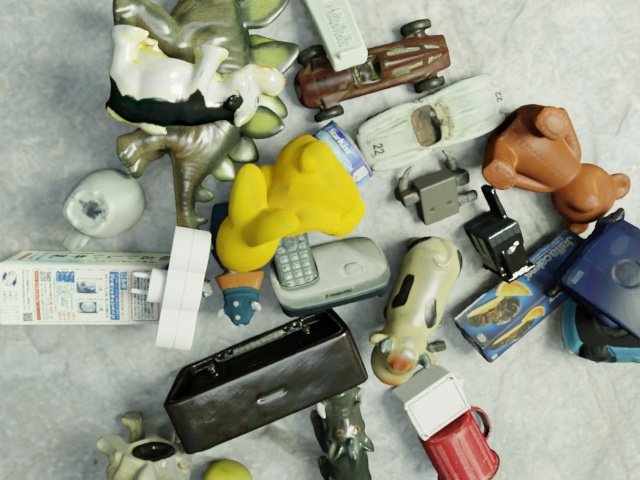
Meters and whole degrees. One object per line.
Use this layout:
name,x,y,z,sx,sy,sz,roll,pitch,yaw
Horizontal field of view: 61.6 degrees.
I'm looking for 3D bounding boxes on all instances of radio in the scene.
radio,-0.066,0.166,0.668,0.230,0.131,0.073,-21,100,-4

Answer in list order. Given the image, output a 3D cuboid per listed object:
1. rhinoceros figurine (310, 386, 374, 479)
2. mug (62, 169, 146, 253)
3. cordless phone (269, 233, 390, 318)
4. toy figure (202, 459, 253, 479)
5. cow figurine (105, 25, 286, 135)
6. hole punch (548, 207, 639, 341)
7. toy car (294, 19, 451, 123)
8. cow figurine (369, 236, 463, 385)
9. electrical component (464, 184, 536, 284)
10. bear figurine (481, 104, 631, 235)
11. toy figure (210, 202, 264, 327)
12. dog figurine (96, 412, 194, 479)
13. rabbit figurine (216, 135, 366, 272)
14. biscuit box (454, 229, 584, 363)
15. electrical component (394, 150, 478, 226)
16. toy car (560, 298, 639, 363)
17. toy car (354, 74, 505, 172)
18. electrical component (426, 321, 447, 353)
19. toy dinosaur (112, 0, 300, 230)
rhinoceros figurine,0.029,0.263,0.709,0.073,0.112,0.190,-9,109,-4
mug,-0.262,-0.032,0.622,0.081,0.107,0.109,44,90,-11
cordless phone,-0.001,-0.002,0.684,0.147,0.088,0.184,-14,82,-5
toy figure,-0.142,0.383,0.722,0.082,0.089,0.180,7,108,-23
cow figurine,-0.122,-0.146,0.534,0.167,0.068,0.098,10,99,-11
hole punch,0.365,0.045,0.646,0.116,0.092,0.142,39,96,-4
toy car,0.067,-0.211,0.666,0.202,0.053,0.089,-16,98,-4
cow figurine,0.120,0.088,0.668,0.086,0.127,0.195,22,86,6
electrical component,0.228,-0.010,0.704,0.048,0.075,0.119,-31,111,-2
bear figurine,0.306,-0.079,0.685,0.196,0.132,0.120,41,115,-8
toy figure,-0.101,0.029,0.668,0.058,0.064,0.154,-6,88,-49
dog figurine,-0.212,0.331,0.661,0.121,0.172,0.190,6,91,2
rabbit figurine,-0.043,-0.026,0.594,0.173,0.162,0.122,-39,86,2
biscuit box,0.282,0.074,0.726,0.203,0.059,0.062,-40,138,0
electrical component,0.151,-0.067,0.707,0.102,0.045,0.078,-27,130,0
toy car,0.424,0.115,0.738,0.162,0.103,0.109,-7,75,34
toy car,0.142,-0.148,0.683,0.202,0.056,0.073,-22,102,-3
electrical component,0.127,0.140,0.747,0.094,0.021,0.063,-14,101,-6
toy dinosaur,-0.128,-0.216,0.616,0.199,0.105,0.470,1,95,-14
